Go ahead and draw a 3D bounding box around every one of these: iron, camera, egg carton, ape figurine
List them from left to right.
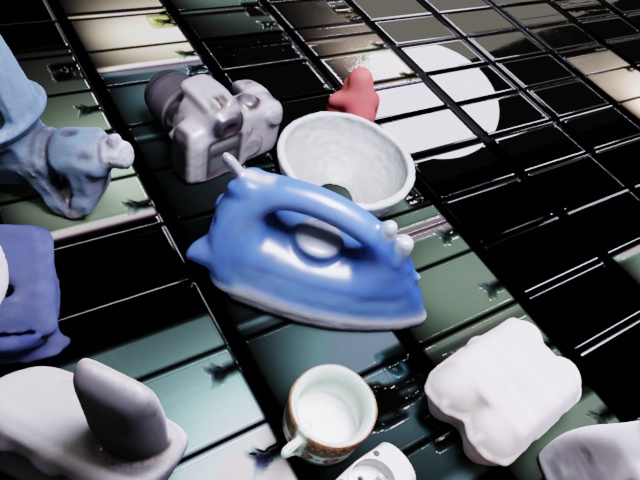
[{"bbox_3d":[-0.138,-0.161,0.700,0.143,0.101,0.136,-32,64,-35],"label":"camera"},{"bbox_3d":[0.005,0.002,0.574,0.258,0.141,0.119,18,48,0],"label":"iron"},{"bbox_3d":[0.051,-0.198,0.792,0.078,0.092,0.076,2,50,-14],"label":"ape figurine"},{"bbox_3d":[0.177,0.142,0.552,0.151,0.069,0.107,-25,61,-32],"label":"egg carton"}]

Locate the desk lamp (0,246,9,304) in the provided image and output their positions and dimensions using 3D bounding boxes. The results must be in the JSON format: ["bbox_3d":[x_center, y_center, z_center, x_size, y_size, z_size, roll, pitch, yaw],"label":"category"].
[{"bbox_3d":[-0.274,0.103,0.358,0.118,0.213,0.203,4,49,-12],"label":"desk lamp"}]

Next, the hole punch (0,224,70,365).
[{"bbox_3d":[-0.276,0.048,0.487,0.109,0.091,0.101,-5,52,-20],"label":"hole punch"}]

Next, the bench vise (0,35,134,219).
[{"bbox_3d":[-0.288,-0.133,0.553,0.208,0.220,0.121,0,50,-16],"label":"bench vise"}]

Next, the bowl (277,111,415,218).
[{"bbox_3d":[0.025,-0.075,0.691,0.167,0.075,0.167,8,49,-9],"label":"bowl"}]

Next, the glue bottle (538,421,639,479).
[{"bbox_3d":[0.247,0.179,0.471,0.037,0.173,0.078,-3,51,-18],"label":"glue bottle"}]

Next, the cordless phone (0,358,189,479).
[{"bbox_3d":[-0.167,0.114,0.399,0.147,0.185,0.094,22,48,3],"label":"cordless phone"}]
